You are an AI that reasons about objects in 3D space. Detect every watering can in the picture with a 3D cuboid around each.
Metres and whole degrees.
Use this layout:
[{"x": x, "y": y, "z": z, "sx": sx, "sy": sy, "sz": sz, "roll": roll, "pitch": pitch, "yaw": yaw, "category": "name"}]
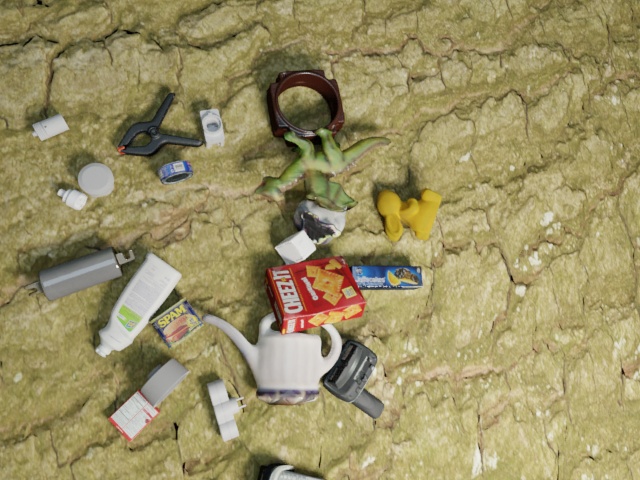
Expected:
[{"x": -0.118, "y": 0.282, "z": 1.251, "sx": 0.347, "sy": 0.102, "sz": 0.227, "roll": 4, "pitch": 73, "yaw": -10, "category": "watering can"}]

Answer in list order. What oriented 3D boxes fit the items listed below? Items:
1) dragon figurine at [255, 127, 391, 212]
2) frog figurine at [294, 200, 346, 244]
[{"x": 0.029, "y": -0.174, "z": 1.359, "sx": 0.411, "sy": 0.120, "sz": 0.247, "roll": -6, "pitch": 64, "yaw": -15, "category": "dragon figurine"}, {"x": 0.004, "y": -0.070, "z": 1.385, "sx": 0.137, "sy": 0.120, "sz": 0.163, "roll": 18, "pitch": 38, "yaw": 0, "category": "frog figurine"}]
